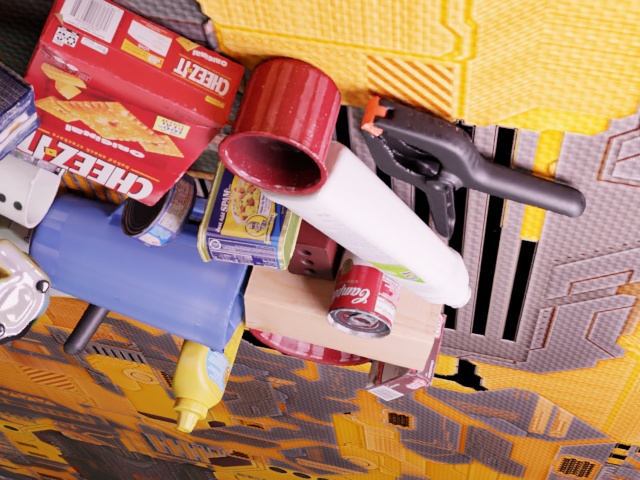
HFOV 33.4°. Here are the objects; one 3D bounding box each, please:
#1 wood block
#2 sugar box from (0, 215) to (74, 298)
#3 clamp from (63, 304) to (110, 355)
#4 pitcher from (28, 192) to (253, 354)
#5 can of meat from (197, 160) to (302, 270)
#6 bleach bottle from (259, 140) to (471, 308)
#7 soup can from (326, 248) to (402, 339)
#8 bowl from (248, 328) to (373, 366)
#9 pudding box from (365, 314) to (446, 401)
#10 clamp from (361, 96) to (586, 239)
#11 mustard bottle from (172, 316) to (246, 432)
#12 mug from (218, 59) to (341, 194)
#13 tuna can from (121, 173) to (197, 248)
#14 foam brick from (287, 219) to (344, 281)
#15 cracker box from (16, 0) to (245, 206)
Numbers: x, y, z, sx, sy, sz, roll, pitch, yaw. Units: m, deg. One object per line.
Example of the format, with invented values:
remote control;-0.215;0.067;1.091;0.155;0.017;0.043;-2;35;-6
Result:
wood block;0.028;0.066;1.180;0.206;0.090;0.091;14;155;5
sugar box;-0.371;0.013;1.351;0.093;0.048;0.176;2;148;26
clamp;-0.255;0.062;1.286;0.172;0.120;0.039;-25;155;16
pitcher;-0.193;0.021;1.191;0.243;0.149;0.145;17;170;4
can of meat;-0.064;-0.024;1.035;0.084;0.102;0.057;8;153;10
bleach bottle;0.060;-0.005;1.021;0.103;0.068;0.250;14;162;50
soup can;0.051;0.042;1.102;0.068;0.102;0.068;13;155;6
bowl;-0.005;0.099;1.305;0.162;0.055;0.162;13;155;6
pudding box;0.102;0.138;1.283;0.039;0.090;0.114;26;153;-18
clamp;0.107;-0.058;0.944;0.209;0.036;0.165;28;153;-28
mustard bottle;-0.139;0.144;1.312;0.058;0.191;0.096;7;153;17
mug;-0.032;-0.092;0.901;0.093;0.081;0.117;17;154;-3
tuna can;-0.163;-0.035;1.086;0.033;0.086;0.086;30;151;-34
foam brick;-0.007;0.001;1.112;0.053;0.051;0.078;9;154;13
cracker box;-0.183;-0.118;0.944;0.164;0.072;0.214;24;154;-17
